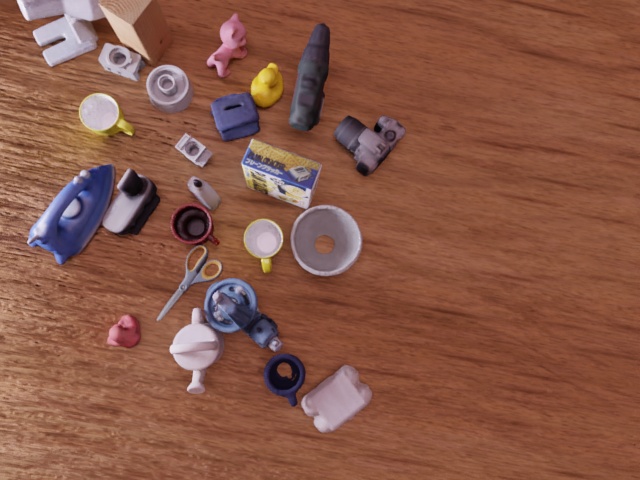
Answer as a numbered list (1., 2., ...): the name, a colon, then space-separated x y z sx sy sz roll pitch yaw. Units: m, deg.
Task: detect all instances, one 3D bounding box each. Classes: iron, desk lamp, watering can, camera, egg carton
1. iron: -0.556 -0.080 1.283 0.118 0.141 0.258 30 81 1
2. desk lamp: -0.576 -0.515 1.303 0.203 0.213 0.118 -28 85 -7
3. watering can: -0.263 0.238 1.235 0.101 0.194 0.173 -24 84 -7
4. camera: 0.114 -0.250 1.374 0.137 0.100 0.143 40 82 2
5. egg carton: 0.039 0.363 1.303 0.150 0.069 0.107 -37 86 -8

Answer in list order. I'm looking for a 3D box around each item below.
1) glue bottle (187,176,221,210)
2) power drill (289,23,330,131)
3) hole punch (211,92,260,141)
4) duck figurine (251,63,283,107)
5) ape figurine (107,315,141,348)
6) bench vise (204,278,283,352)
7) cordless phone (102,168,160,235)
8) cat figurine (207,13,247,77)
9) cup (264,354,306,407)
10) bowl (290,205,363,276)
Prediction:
1. glue bottle: -0.268 -0.114 1.292 0.078 0.173 0.037 36 82 2
2. power drill: -0.023 -0.352 1.324 0.075 0.208 0.230 11 82 -2
3. hole punch: -0.204 -0.301 1.363 0.108 0.091 0.101 -18 84 -6
4. duck figurine: -0.128 -0.378 1.382 0.077 0.086 0.105 24 81 0
5. ape figurine: -0.441 0.208 1.277 0.078 0.092 0.076 -32 85 -7
6. bench vise: -0.161 0.155 1.240 0.207 0.219 0.121 23 81 -1
7. cordless phone: -0.435 -0.089 1.271 0.094 0.185 0.148 27 81 0
8. cat figurine: -0.219 -0.471 1.371 0.067 0.117 0.128 37 81 2
9. cup: -0.075 0.312 1.288 0.092 0.095 0.118 -19 84 -6
10. bowl: 0.012 0.005 1.346 0.167 0.074 0.167 1 82 -4
